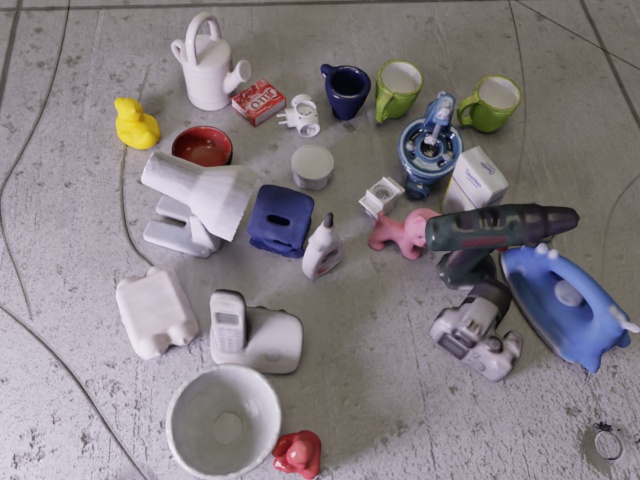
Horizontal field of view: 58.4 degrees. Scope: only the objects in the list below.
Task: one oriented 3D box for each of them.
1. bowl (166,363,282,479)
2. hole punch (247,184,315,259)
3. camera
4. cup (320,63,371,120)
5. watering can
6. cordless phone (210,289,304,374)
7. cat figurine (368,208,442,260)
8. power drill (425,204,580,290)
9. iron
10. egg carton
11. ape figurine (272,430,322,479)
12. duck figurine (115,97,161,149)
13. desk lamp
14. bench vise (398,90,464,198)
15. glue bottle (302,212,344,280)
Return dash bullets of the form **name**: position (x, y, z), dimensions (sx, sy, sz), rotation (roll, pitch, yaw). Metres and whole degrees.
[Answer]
- **bowl**: position (-0.139, 0.273, 0.851), dimensions (0.167, 0.075, 0.167), rotation (2, 61, -3)
- **hole punch**: position (-0.067, -0.032, 1.012), dimensions (0.108, 0.091, 0.101), rotation (16, 62, 4)
- **camera**: position (0.276, 0.135, 0.941), dimensions (0.143, 0.101, 0.137), rotation (35, 65, 14)
- **cup**: position (0.043, -0.297, 1.162), dimensions (0.117, 0.095, 0.092), rotation (40, 66, 17)
- **watering can**: position (-0.213, -0.353, 1.117), dimensions (0.173, 0.194, 0.101), rotation (8, 61, 1)
- **cordless phone**: position (-0.097, 0.133, 0.867), dimensions (0.147, 0.185, 0.094), rotation (5, 61, -1)
- **cat figurine**: position (0.157, -0.023, 1.009), dimensions (0.127, 0.118, 0.067), rotation (14, 61, 4)
- **power drill**: position (0.279, 0.008, 0.949), dimensions (0.229, 0.208, 0.075), rotation (-2, 62, -5)
- **iron**: position (0.409, 0.084, 0.956), dimensions (0.119, 0.141, 0.258), rotation (-31, 68, -19)
- **egg carton**: position (-0.266, 0.115, 0.930), dimensions (0.107, 0.069, 0.150), rotation (-24, 66, -16)
- **ape figurine**: position (-0.029, 0.310, 0.829), dimensions (0.076, 0.092, 0.077), rotation (-35, 69, -20)
- **duck figurine**: position (-0.356, -0.232, 1.102), dimensions (0.078, 0.086, 0.104), rotation (-40, 71, -22)
- **desk lamp**: position (-0.202, -0.057, 0.946), dimensions (0.203, 0.213, 0.118), rotation (15, 62, 4)
- **bench vise**: position (0.204, -0.212, 1.056), dimensions (0.121, 0.220, 0.207), rotation (1, 61, -3)
- **glue bottle**: position (0.009, 0.003, 0.952), dimensions (0.078, 0.173, 0.037), rotation (-37, 70, -21)
